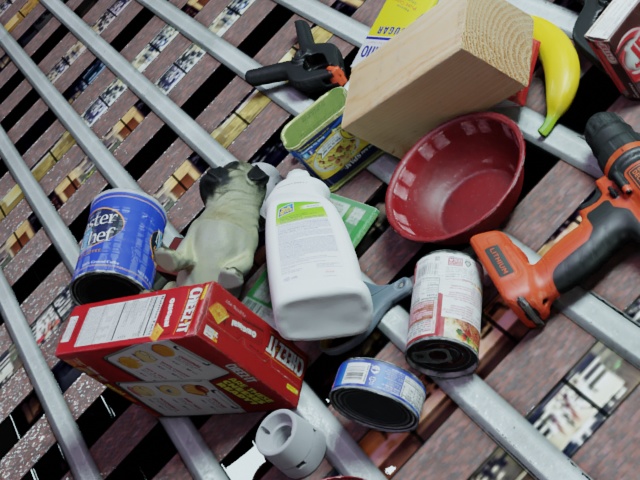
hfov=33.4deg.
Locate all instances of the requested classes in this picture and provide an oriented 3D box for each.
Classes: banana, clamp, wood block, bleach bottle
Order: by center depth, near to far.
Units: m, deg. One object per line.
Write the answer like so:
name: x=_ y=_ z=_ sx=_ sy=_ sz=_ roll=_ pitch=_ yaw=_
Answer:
clamp: x=0.323 y=-0.255 z=1.123 sx=0.165 sy=0.036 sz=0.210 roll=-20 pitch=43 yaw=29
wood block: x=0.123 y=-0.176 z=1.142 sx=0.207 sy=0.090 sz=0.090 roll=-29 pitch=44 yaw=52
banana: x=0.240 y=-0.196 z=1.148 sx=0.070 sy=0.037 sz=0.198 roll=-30 pitch=40 yaw=22
bleach bottle: x=-0.008 y=0.001 z=1.151 sx=0.102 sy=0.068 sz=0.251 roll=-7 pitch=37 yaw=0
clamp: x=-0.029 y=-0.233 z=1.439 sx=0.120 sy=0.039 sz=0.172 roll=-47 pitch=37 yaw=1

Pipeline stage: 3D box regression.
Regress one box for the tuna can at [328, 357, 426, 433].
tuna can: x=0.053 y=0.142 z=0.978 sx=0.086 sy=0.086 sz=0.033 roll=-8 pitch=50 yaw=40

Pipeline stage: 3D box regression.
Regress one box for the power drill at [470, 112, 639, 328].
power drill: x=0.234 y=-0.021 z=0.976 sx=0.188 sy=0.057 sz=0.184 roll=-36 pitch=38 yaw=13

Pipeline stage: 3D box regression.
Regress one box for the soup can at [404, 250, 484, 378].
soup can: x=0.118 y=0.069 z=0.998 sx=0.069 sy=0.068 sz=0.102 roll=-18 pitch=45 yaw=33

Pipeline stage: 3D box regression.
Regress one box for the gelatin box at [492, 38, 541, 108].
gelatin box: x=0.193 y=-0.182 z=1.155 sx=0.089 sy=0.030 sz=0.073 roll=9 pitch=82 yaw=63

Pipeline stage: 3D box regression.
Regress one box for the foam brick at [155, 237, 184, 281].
foam brick: x=-0.153 y=0.034 z=1.303 sx=0.078 sy=0.053 sz=0.051 roll=11 pitch=65 yaw=48

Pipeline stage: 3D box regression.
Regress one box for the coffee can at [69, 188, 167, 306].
coffee can: x=-0.258 y=0.018 z=1.378 sx=0.103 sy=0.102 sz=0.140 roll=-22 pitch=43 yaw=29

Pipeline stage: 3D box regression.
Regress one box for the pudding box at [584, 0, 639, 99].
pudding box: x=0.319 y=-0.206 z=1.037 sx=0.113 sy=0.090 sz=0.039 roll=-52 pitch=37 yaw=-8

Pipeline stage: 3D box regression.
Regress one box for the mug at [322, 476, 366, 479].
mug: x=0.012 y=0.269 z=0.911 sx=0.117 sy=0.093 sz=0.081 roll=-61 pitch=32 yaw=35

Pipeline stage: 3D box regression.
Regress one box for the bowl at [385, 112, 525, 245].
bowl: x=0.148 y=-0.051 z=1.089 sx=0.162 sy=0.055 sz=0.162 roll=-26 pitch=42 yaw=25

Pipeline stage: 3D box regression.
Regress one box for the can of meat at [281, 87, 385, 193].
can of meat: x=0.017 y=-0.119 z=1.254 sx=0.102 sy=0.083 sz=0.057 roll=-38 pitch=38 yaw=11

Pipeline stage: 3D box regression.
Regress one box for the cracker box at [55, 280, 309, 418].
cracker box: x=-0.145 y=0.120 z=1.125 sx=0.214 sy=0.164 sz=0.072 roll=-12 pitch=51 yaw=37

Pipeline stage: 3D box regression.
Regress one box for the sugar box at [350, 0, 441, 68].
sugar box: x=0.112 y=-0.267 z=1.291 sx=0.176 sy=0.048 sz=0.093 roll=-59 pitch=36 yaw=8

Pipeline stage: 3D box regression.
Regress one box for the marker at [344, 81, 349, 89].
marker: x=0.006 y=-0.151 z=1.347 sx=0.121 sy=0.020 sz=0.020 roll=-51 pitch=37 yaw=-5

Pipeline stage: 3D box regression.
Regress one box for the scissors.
scissors: x=0.074 y=0.043 z=1.107 sx=0.202 sy=0.016 sz=0.096 roll=-40 pitch=37 yaw=8
